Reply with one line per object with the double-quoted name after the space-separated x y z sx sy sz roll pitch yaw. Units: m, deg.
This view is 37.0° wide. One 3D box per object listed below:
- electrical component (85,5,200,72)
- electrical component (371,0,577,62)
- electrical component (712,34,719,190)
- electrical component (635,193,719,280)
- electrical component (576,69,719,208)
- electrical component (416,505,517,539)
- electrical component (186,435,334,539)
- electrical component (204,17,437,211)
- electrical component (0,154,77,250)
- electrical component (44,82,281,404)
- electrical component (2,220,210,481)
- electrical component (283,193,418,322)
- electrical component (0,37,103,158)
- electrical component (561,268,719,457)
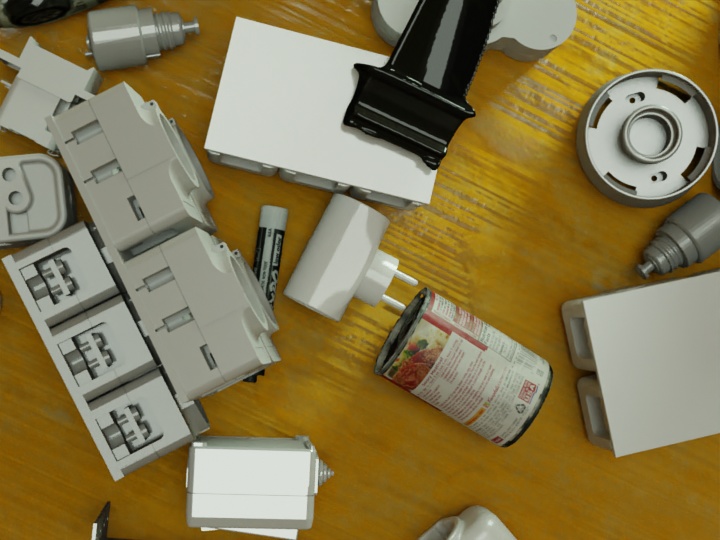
-0.147 -0.157 0.721 0.078 0.040 0.040 -11 89 -7 "electrical component"
0.080 -0.179 0.732 0.138 0.074 0.052 4 88 -7 "electrical component"
0.297 -0.130 0.739 0.060 0.105 0.186 4 87 -7 "electrical component"
0.229 -0.021 0.760 0.078 0.040 0.040 -36 92 -6 "electrical component"
0.204 -0.094 0.761 0.099 0.064 0.099 0 92 7 "electrical component"
0.064 0.207 0.726 0.095 0.054 0.059 -41 93 -6 "electrical component"
-0.066 0.142 0.709 0.096 0.062 0.061 3 87 -7 "electrical component"
-0.021 -0.101 0.723 0.150 0.062 0.089 13 86 -6 "electrical component"
-0.235 -0.042 0.697 0.095 0.059 0.053 -6 89 -7 "electrical component"
-0.115 -0.016 0.675 0.060 0.105 0.186 -27 86 1 "electrical component"
-0.158 0.048 0.687 0.062 0.089 0.150 -27 91 -7 "electrical component"
0.000 0.000 0.730 0.079 0.044 0.077 28 85 -5 "electrical component"
-0.207 -0.112 0.712 0.081 0.042 0.063 26 87 -5 "electrical component"
0.245 0.054 0.749 0.186 0.060 0.105 -12 89 -7 "electrical component"
